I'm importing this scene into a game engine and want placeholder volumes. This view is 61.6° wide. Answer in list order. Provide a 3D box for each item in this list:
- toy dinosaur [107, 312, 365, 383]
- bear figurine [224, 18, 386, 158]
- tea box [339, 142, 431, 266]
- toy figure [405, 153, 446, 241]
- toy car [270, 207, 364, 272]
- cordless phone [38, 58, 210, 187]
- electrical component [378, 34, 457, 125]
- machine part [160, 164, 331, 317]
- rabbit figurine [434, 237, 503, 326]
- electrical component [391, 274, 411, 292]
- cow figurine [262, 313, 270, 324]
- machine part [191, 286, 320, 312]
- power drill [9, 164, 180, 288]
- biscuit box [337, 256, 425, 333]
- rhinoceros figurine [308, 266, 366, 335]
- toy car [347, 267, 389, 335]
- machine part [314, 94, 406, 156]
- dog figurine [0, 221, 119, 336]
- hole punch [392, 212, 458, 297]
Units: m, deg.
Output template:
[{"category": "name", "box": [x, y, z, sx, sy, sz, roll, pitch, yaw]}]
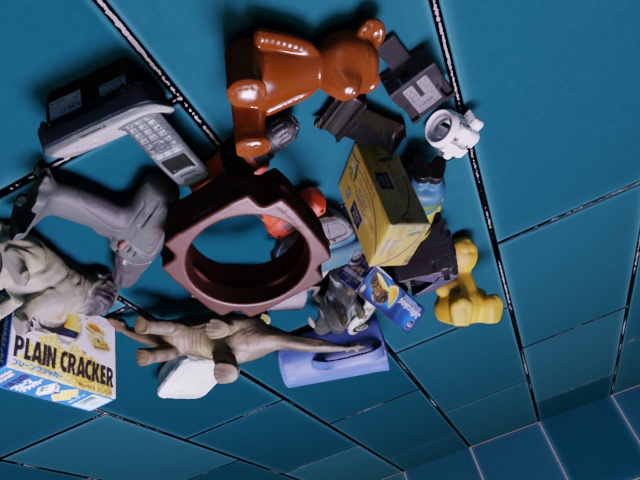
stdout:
[{"category": "toy dinosaur", "box": [-0.160, 0.177, 0.973, 0.472, 0.105, 0.198, 8, -176, 11]}, {"category": "bear figurine", "box": [-0.011, -0.184, 0.635, 0.196, 0.132, 0.120, -4, 147, -8]}, {"category": "tea box", "box": [0.091, -0.055, 0.803, 0.068, 0.170, 0.098, -2, 140, -21]}, {"category": "toy figure", "box": [0.157, -0.063, 0.878, 0.082, 0.089, 0.180, 29, 156, 12]}, {"category": "toy car", "box": [-0.002, -0.003, 0.895, 0.162, 0.109, 0.102, -15, 127, -17]}, {"category": "cordless phone", "box": [-0.233, -0.115, 0.668, 0.147, 0.089, 0.184, -23, 146, 7]}, {"category": "electrical component", "box": [0.121, -0.217, 0.711, 0.075, 0.048, 0.119, -32, 143, 18]}, {"category": "machine part", "box": [-0.104, 0.005, 0.761, 0.201, 0.087, 0.201, -29, 130, 14]}, {"category": "rabbit figurine", "box": [0.284, 0.078, 1.085, 0.122, 0.173, 0.162, -5, -174, -14]}, {"category": "electrical component", "box": [0.168, 0.092, 1.106, 0.045, 0.078, 0.102, 41, 90, -20]}, {"category": "cow figurine", "box": [-0.183, 0.213, 1.129, 0.167, 0.068, 0.098, -10, 150, -9]}, {"category": "machine part", "box": [-0.113, 0.093, 0.990, 0.243, 0.079, 0.079, 3, 139, -23]}, {"category": "power drill", "box": [-0.320, -0.016, 0.766, 0.207, 0.086, 0.232, 21, 128, -35]}, {"category": "biscuit box", "box": [0.117, 0.099, 0.983, 0.059, 0.063, 0.202, -53, 132, -3]}, {"category": "rhinoceros figurine", "box": [0.031, 0.117, 1.056, 0.073, 0.112, 0.190, -23, 140, -43]}, {"category": "toy car", "box": [0.089, 0.121, 1.110, 0.056, 0.074, 0.201, -1, 141, -26]}, {"category": "machine part", "box": [0.066, -0.166, 0.762, 0.139, 0.039, 0.084, 15, 127, -34]}, {"category": "dog figurine", "box": [-0.405, 0.047, 0.824, 0.190, 0.121, 0.172, -21, 120, -60]}, {"category": "hole punch", "box": [0.199, 0.036, 1.003, 0.116, 0.142, 0.092, -16, 144, 22]}]
